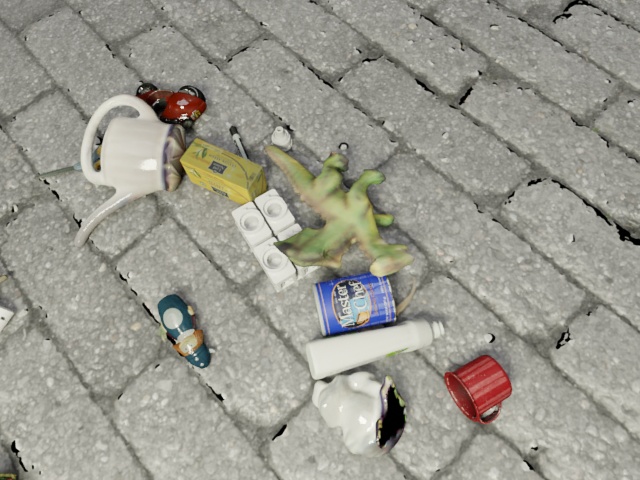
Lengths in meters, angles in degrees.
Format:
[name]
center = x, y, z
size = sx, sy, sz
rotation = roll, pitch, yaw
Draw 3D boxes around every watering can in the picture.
[watering can]
center = -0.412, -0.147, 1.125
size = 0.224, 0.103, 0.350
rotation = 6, 83, -2

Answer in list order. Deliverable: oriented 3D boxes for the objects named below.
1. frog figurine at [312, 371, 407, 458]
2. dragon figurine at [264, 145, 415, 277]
[frog figurine]
center = 0.064, 0.301, 0.901
size = 0.158, 0.122, 0.139
rotation = -11, 69, 38
[dragon figurine]
center = 0.003, -0.051, 1.010
size = 0.412, 0.119, 0.247
rotation = 24, 49, 20
